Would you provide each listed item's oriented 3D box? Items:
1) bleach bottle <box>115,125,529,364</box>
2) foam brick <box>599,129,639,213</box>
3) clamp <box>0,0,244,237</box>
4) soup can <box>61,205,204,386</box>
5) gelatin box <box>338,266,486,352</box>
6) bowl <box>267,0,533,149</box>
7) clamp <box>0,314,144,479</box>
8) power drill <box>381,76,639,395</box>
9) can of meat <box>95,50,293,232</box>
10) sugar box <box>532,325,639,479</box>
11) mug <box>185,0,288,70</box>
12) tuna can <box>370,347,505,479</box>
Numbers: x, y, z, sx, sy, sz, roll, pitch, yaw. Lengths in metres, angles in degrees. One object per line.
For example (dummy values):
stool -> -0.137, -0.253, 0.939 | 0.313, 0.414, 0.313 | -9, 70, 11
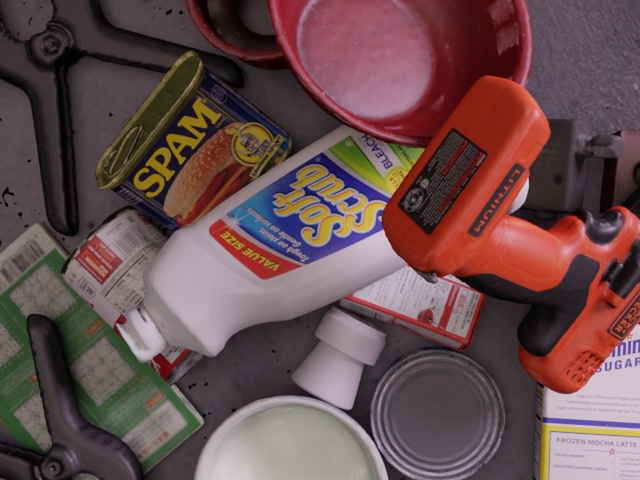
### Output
bleach bottle -> -0.004, 0.001, 0.644 | 0.250, 0.068, 0.103 | -33, 70, -10
foam brick -> 0.221, -0.038, 0.674 | 0.078, 0.051, 0.053 | 6, 90, 5
clamp -> -0.179, -0.118, 0.716 | 0.210, 0.036, 0.164 | 42, 91, 1
soup can -> -0.109, 0.035, 0.694 | 0.102, 0.068, 0.068 | 44, 93, 4
gelatin box -> 0.065, 0.022, 0.691 | 0.089, 0.030, 0.073 | 20, 74, 4
bowl -> 0.037, -0.118, 0.606 | 0.162, 0.055, 0.162 | 7, 71, -20
clamp -> -0.182, 0.148, 0.699 | 0.120, 0.039, 0.171 | -35, 88, 9
power drill -> 0.139, -0.013, 0.587 | 0.187, 0.057, 0.184 | 29, 100, -36
can of meat -> -0.079, -0.054, 0.682 | 0.083, 0.057, 0.102 | 36, 97, -27
sugar box -> 0.184, 0.140, 0.681 | 0.093, 0.048, 0.176 | 4, 86, 5
mug -> -0.035, -0.166, 0.682 | 0.093, 0.081, 0.117 | -9, 89, 5
tuna can -> 0.076, 0.113, 0.695 | 0.086, 0.033, 0.086 | 0, 90, 5
